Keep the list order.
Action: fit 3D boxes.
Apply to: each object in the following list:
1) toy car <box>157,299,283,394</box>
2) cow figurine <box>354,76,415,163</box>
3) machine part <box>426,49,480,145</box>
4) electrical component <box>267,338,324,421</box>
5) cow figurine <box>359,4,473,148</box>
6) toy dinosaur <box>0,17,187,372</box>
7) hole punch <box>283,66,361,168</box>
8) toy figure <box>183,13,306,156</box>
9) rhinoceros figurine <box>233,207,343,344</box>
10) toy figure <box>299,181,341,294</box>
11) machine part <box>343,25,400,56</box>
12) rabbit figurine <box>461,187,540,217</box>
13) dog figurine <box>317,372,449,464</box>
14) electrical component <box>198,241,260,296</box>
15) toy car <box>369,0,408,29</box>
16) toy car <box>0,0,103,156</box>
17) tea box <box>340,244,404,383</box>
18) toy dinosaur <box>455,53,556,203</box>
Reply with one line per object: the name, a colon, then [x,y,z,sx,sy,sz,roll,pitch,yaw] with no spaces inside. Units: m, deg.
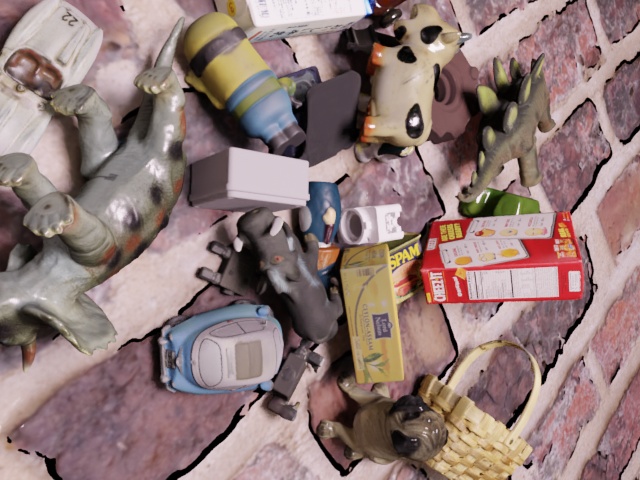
toy car: [-0.102,0.130,0.635,0.161,0.103,0.109,0,89,-39]
cow figurine: [0.104,-0.200,0.797,0.068,0.098,0.167,3,88,-30]
machine part: [0.192,-0.249,0.888,0.179,0.056,0.179,1,89,-36]
electrical component: [-0.031,0.183,0.709,0.045,0.078,0.102,27,63,6]
cow figurine: [0.125,-0.219,0.716,0.127,0.085,0.194,9,87,-4]
toy dinosaur: [-0.208,-0.044,0.549,0.192,0.131,0.405,90,24,-52]
hole punch: [-0.012,-0.169,0.725,0.142,0.092,0.115,-36,139,-42]
toy figure: [-0.087,-0.185,0.636,0.082,0.089,0.180,-35,85,-33]
rhinoceros figurine: [-0.040,0.043,0.665,0.190,0.073,0.112,62,25,-21]
toy figure: [-0.001,-0.002,0.737,0.058,0.064,0.154,2,92,4]
machine part: [0.104,-0.285,0.788,0.139,0.084,0.039,7,122,-7]
rabbit figurine: [0.317,-0.002,0.963,0.159,0.121,0.170,6,104,-43]
dog figurine: [0.116,0.269,0.739,0.172,0.191,0.121,26,74,-35]
electrical component: [-0.106,0.040,0.682,0.094,0.021,0.063,30,72,-34]
toy car: [0.135,-0.410,0.851,0.202,0.053,0.089,-41,102,-26]
toy car: [-0.290,-0.148,0.527,0.073,0.056,0.201,36,68,-31]
tea box: [0.073,0.100,0.747,0.098,0.068,0.169,-72,153,-71]
toy dinosaur: [0.318,-0.190,0.910,0.471,0.105,0.198,-61,140,-33]
